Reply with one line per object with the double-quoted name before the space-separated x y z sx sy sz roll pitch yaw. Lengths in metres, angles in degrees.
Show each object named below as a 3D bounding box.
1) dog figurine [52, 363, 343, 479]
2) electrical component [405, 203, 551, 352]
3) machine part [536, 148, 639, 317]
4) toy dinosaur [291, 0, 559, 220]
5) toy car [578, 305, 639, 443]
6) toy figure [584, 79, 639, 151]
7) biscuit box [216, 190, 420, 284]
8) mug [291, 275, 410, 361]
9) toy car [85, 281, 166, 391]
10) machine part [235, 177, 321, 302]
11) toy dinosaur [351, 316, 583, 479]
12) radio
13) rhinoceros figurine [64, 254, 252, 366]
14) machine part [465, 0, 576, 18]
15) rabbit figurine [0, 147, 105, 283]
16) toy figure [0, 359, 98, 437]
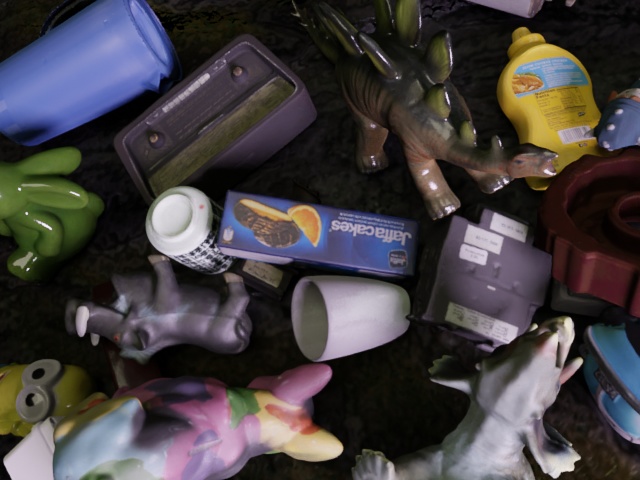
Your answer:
"dog figurine" -0.092 0.171 0.479 0.219 0.191 0.108 -10 83 1
"electrical component" 0.157 0.034 0.521 0.115 0.058 0.134 23 77 -8
"machine part" 0.279 -0.010 0.461 0.179 0.055 0.179 -6 41 6
"toy dinosaur" 0.068 -0.166 0.559 0.105 0.198 0.472 -30 34 -9
"toy car" 0.287 0.118 0.453 0.162 0.102 0.109 -5 47 -21
"toy figure" 0.314 -0.128 0.524 0.154 0.064 0.057 -26 97 -35
"biscuit box" -0.001 -0.002 0.560 0.203 0.059 0.062 9 79 -2
"mug" 0.030 0.074 0.544 0.107 0.110 0.080 -1 88 -25
"toy car" -0.206 0.135 0.598 0.089 0.053 0.202 -21 65 -16
"machine part" -0.042 -0.002 0.617 0.084 0.039 0.139 19 79 28
"toy dinosaur" 0.140 0.253 0.428 0.131 0.192 0.404 1 98 48
"radio" -0.131 -0.138 0.664 0.229 0.073 0.131 -38 68 -1
"rhinoceros figurine" -0.166 0.079 0.571 0.190 0.073 0.112 7 70 -9
"machine part" 0.190 -0.328 0.647 0.243 0.079 0.079 26 80 22
"rabbit figurine" -0.344 -0.037 0.632 0.159 0.170 0.121 -25 68 5
"toy figure" -0.340 0.176 0.608 0.180 0.089 0.082 -11 82 20
